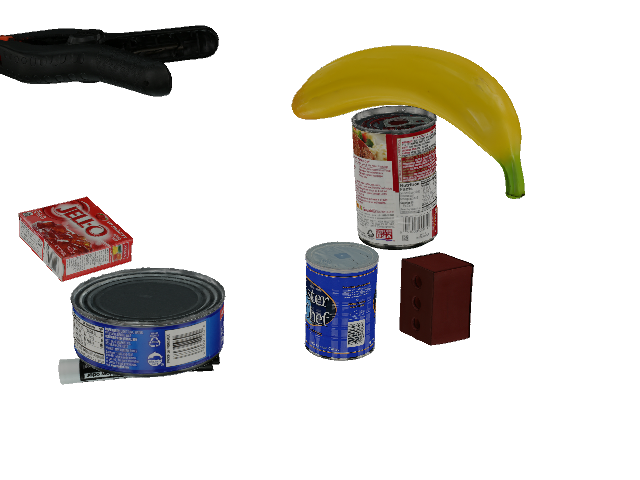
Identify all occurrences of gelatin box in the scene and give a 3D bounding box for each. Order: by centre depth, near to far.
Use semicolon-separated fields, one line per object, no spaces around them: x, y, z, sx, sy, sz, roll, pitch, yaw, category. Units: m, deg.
-0.229;-0.004;0.994;0.073;0.030;0.089;-17;40;-36;gelatin box

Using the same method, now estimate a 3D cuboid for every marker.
-0.138;0.095;0.816;0.121;0.020;0.020;-4;0;-6;marker

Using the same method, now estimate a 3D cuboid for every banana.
0.054;-0.088;0.661;0.037;0.069;0.198;17;7;-46;banana

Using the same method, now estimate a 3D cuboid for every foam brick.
0.113;0.057;1.047;0.051;0.078;0.053;-11;19;-33;foam brick

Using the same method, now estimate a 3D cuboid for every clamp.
-0.163;-0.141;0.803;0.172;0.039;0.120;10;22;19;clamp

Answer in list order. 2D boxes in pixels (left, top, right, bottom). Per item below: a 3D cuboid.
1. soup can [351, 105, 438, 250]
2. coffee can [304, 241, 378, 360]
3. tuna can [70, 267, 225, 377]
0.062;-0.051;0.867;0.068;0.102;0.068;-3;23;1;soup can
0.029;0.085;1.512;0.103;0.140;0.103;1;21;0;coffee can
-0.096;0.045;0.602;0.086;0.034;0.086;1;18;-1;tuna can
